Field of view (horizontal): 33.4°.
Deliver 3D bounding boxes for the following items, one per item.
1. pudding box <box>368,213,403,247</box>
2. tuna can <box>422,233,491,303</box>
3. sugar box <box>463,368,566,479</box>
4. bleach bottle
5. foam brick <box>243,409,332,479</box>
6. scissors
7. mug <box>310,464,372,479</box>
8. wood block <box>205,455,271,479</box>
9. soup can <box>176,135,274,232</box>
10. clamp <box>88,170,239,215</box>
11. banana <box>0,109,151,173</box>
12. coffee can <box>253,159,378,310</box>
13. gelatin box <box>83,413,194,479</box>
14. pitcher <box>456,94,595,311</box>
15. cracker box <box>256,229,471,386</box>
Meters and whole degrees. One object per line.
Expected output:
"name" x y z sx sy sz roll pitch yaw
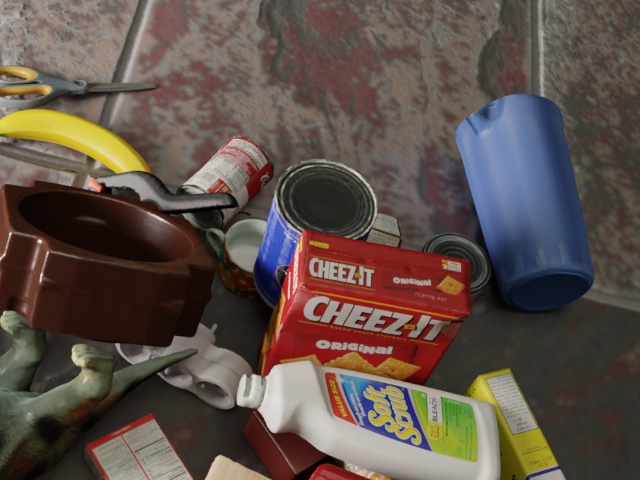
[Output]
"pudding box" 0.035 -0.014 1.210 0.113 0.039 0.090 17 14 -3
"tuna can" 0.154 0.034 1.242 0.086 0.034 0.086 8 53 -11
"sugar box" 0.196 0.229 1.074 0.048 0.093 0.176 -8 57 -22
"bleach bottle" 0.044 0.176 1.013 0.250 0.068 0.102 15 48 -13
"foam brick" -0.030 0.199 1.054 0.052 0.051 0.078 -23 64 -30
"scissors" -0.304 -0.190 1.277 0.201 0.016 0.096 -18 45 -41
"mug" 0.030 0.248 0.960 0.081 0.093 0.117 17 15 17
"wood block" -0.099 0.308 0.929 0.090 0.091 0.206 26 52 1
"soup can" -0.108 -0.064 1.213 0.068 0.069 0.102 35 53 9
"clamp" -0.181 -0.015 1.157 0.172 0.039 0.120 19 84 21
"banana" -0.280 -0.110 1.217 0.197 0.037 0.069 14 65 -5
"coffee can" -0.007 0.001 1.079 0.102 0.140 0.103 7 54 -9
"gelatin box" -0.171 0.219 1.011 0.073 0.030 0.089 -24 65 -31
"pitcher" 0.255 -0.040 1.278 0.149 0.145 0.243 -4 59 -5
"cracker box" 0.036 0.092 1.049 0.164 0.214 0.072 10 52 -10
